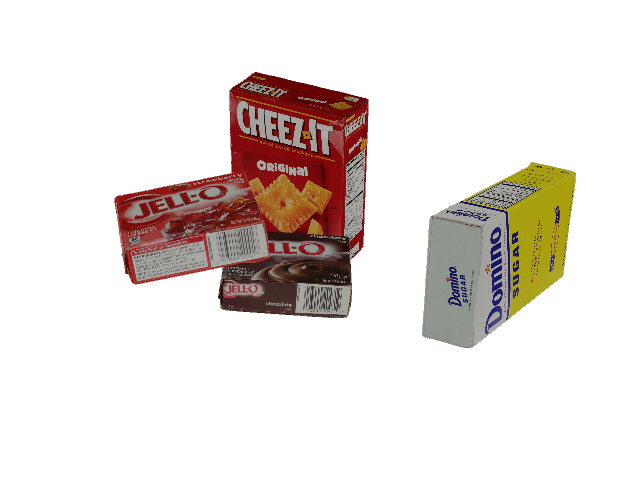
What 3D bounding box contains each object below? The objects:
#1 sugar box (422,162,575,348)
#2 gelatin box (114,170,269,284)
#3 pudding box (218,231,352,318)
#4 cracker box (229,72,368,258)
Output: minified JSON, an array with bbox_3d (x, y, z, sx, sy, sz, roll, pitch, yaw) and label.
[{"bbox_3d":[0.136,0.007,0.794,0.048,0.093,0.175,13,23,28],"label":"sugar box"},{"bbox_3d":[-0.083,-0.010,0.677,0.089,0.030,0.073,-11,31,-9],"label":"gelatin box"},{"bbox_3d":[-0.029,0.027,0.938,0.113,0.039,0.090,6,29,-3],"label":"pudding box"},{"bbox_3d":[-0.029,-0.086,1.337,0.164,0.214,0.072,17,36,24],"label":"cracker box"}]
